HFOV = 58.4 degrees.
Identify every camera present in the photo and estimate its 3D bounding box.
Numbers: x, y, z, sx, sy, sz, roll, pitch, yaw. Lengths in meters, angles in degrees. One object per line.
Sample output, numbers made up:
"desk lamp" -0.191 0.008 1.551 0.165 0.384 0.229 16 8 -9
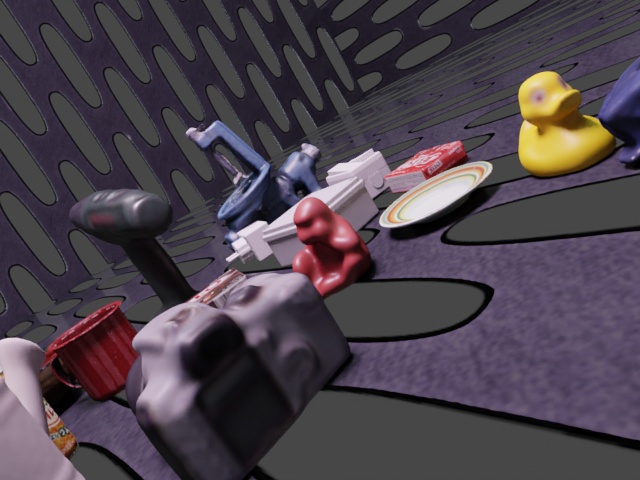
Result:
"camera" -0.077 0.085 0.404 0.136 0.101 0.143 -15 21 51

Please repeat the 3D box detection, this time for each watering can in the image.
"watering can" -0.267 0.140 0.418 0.101 0.194 0.172 -31 13 1

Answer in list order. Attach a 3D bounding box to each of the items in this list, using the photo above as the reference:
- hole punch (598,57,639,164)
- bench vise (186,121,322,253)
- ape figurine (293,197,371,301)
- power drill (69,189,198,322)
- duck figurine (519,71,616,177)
"hole punch" 0.266 -0.124 0.438 0.100 0.091 0.109 -18 18 43
"bench vise" -0.107 -0.112 0.939 0.208 0.220 0.121 -40 16 -33
"ape figurine" 0.005 0.002 0.549 0.076 0.092 0.077 -41 16 -35
"power drill" -0.247 0.021 0.783 0.228 0.208 0.076 -15 21 50
"duck figurine" 0.210 -0.111 0.523 0.077 0.086 0.104 -31 13 -2
